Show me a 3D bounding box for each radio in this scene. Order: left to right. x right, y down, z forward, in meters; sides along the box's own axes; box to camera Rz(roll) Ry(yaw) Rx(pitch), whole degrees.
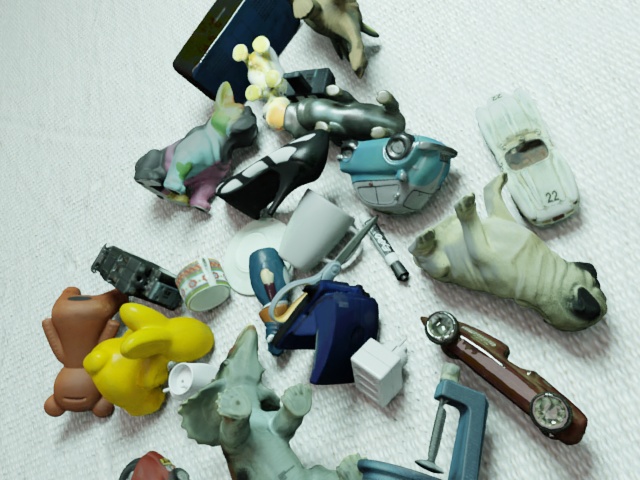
[{"bbox_3d":[-0.144,-0.357,0.966,0.073,0.131,0.229,35,89,36],"label":"radio"}]

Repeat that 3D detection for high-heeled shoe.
[{"bbox_3d":[-0.079,-0.106,0.822,0.249,0.086,0.145,18,75,58],"label":"high-heeled shoe"}]

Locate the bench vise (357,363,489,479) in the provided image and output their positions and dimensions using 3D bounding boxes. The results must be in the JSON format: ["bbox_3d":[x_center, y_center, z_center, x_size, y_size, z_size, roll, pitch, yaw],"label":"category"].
[{"bbox_3d":[0.132,0.247,0.538,0.224,0.128,0.240,17,63,4],"label":"bench vise"}]

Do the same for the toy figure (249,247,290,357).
[{"bbox_3d":[-0.066,0.087,0.766,0.058,0.064,0.154,-24,69,23],"label":"toy figure"}]

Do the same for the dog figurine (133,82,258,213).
[{"bbox_3d":[-0.206,-0.166,0.937,0.192,0.108,0.219,17,74,36],"label":"dog figurine"}]

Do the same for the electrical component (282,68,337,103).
[{"bbox_3d":[-0.015,-0.242,0.852,0.075,0.119,0.047,2,70,33],"label":"electrical component"}]

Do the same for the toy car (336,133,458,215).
[{"bbox_3d":[0.100,-0.085,0.732,0.162,0.109,0.103,0,87,39],"label":"toy car"}]

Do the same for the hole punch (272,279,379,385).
[{"bbox_3d":[0.021,0.116,0.672,0.092,0.142,0.115,43,107,37],"label":"hole punch"}]

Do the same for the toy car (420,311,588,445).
[{"bbox_3d":[0.195,0.141,0.585,0.053,0.089,0.202,-51,53,1],"label":"toy car"}]

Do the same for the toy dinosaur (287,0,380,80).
[{"bbox_3d":[-0.010,-0.405,0.870,0.105,0.198,0.472,-32,57,15],"label":"toy dinosaur"}]

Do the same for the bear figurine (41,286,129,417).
[{"bbox_3d":[-0.388,0.185,0.894,0.120,0.132,0.195,0,99,-6],"label":"bear figurine"}]

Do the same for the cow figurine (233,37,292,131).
[{"bbox_3d":[-0.083,-0.255,0.922,0.068,0.098,0.167,-22,79,14],"label":"cow figurine"}]

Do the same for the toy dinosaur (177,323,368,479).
[{"bbox_3d":[-0.042,0.287,0.636,0.405,0.131,0.192,56,144,21],"label":"toy dinosaur"}]

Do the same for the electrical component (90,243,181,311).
[{"bbox_3d":[-0.285,0.064,0.872,0.134,0.114,0.058,22,84,36],"label":"electrical component"}]

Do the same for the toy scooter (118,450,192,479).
[{"bbox_3d":[-0.210,0.381,0.716,0.135,0.075,0.184,-8,69,27],"label":"toy scooter"}]

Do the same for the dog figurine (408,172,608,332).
[{"bbox_3d":[0.210,0.043,0.628,0.121,0.172,0.190,-31,79,-27],"label":"dog figurine"}]

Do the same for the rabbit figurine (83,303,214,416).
[{"bbox_3d":[-0.250,0.160,0.805,0.173,0.162,0.122,-21,46,0],"label":"rabbit figurine"}]

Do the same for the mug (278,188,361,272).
[{"bbox_3d":[-0.002,-0.002,0.772,0.110,0.081,0.107,36,95,7],"label":"mug"}]

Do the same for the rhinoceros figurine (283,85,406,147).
[{"bbox_3d":[0.034,-0.181,0.804,0.191,0.112,0.073,8,92,18],"label":"rhinoceros figurine"}]

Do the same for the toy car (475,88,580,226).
[{"bbox_3d":[0.258,-0.110,0.678,0.073,0.056,0.202,-24,60,18],"label":"toy car"}]
